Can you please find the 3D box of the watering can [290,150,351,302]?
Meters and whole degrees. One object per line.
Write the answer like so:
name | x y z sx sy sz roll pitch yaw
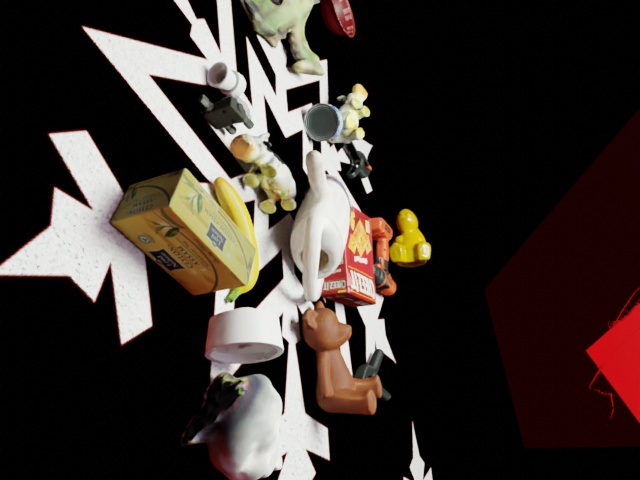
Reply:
watering can | 0.003 -0.048 0.959 0.230 0.104 0.339 -75 171 -53

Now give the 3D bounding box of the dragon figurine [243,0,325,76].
dragon figurine | -0.089 -0.533 1.098 0.402 0.121 0.248 55 41 -36

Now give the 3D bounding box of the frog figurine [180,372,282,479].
frog figurine | -0.087 0.262 0.688 0.157 0.122 0.140 52 14 -22
